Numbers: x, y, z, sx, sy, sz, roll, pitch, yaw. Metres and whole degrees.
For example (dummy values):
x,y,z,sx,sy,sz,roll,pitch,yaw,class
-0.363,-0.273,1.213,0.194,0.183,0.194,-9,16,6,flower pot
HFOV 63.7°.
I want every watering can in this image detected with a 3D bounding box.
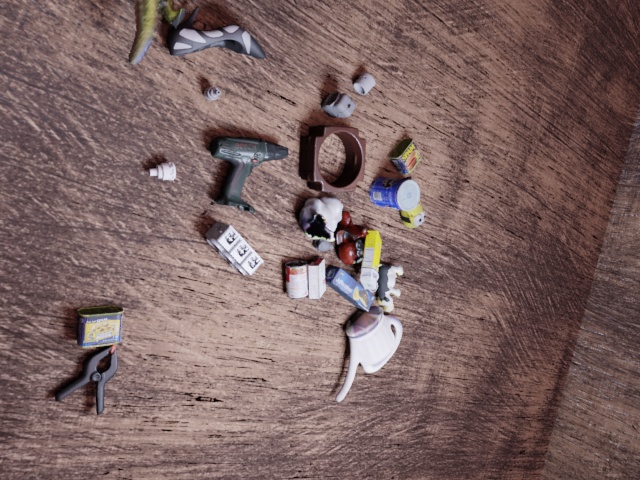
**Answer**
x,y,z,sx,sy,sz,roll,pitch,yaw,class
0.150,0.368,1.747,0.352,0.104,0.221,-38,117,-26,watering can

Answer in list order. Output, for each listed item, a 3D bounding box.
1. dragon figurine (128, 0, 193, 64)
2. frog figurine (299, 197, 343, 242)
x,y,z,sx,sy,sz,roll,pitch,yaw,class
-0.408,-0.624,1.187,0.242,0.121,0.416,33,71,-10,dragon figurine
0.005,-0.080,1.591,0.136,0.121,0.163,45,36,-25,frog figurine
